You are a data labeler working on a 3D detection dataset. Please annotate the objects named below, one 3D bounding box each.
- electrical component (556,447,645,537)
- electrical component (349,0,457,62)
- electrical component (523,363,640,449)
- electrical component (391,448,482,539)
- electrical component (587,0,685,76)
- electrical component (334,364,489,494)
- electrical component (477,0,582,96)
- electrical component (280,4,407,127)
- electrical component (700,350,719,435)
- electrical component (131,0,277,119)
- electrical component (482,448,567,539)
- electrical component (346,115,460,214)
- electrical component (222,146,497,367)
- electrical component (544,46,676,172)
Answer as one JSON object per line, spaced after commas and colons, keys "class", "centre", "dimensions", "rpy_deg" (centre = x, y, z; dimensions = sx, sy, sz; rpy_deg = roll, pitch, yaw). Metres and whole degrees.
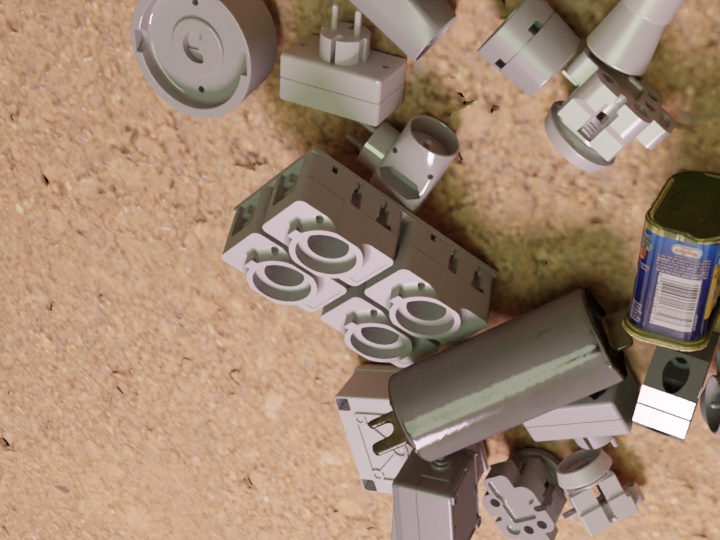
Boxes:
{"class": "electrical component", "centre": [0.193, 0.179, 0.884], "dimensions": [0.066, 0.048, 0.055], "rpy_deg": [-29, 97, 1]}
{"class": "electrical component", "centre": [0.035, -0.198, 0.741], "dimensions": [0.077, 0.043, 0.079], "rpy_deg": [43, 131, 0]}
{"class": "electrical component", "centre": [0.181, 0.116, 0.856], "dimensions": [0.083, 0.047, 0.075], "rpy_deg": [-11, 127, 36]}
{"class": "electrical component", "centre": [0.060, 0.186, 0.885], "dimensions": [0.061, 0.061, 0.096], "rpy_deg": [9, 123, 24]}
{"class": "electrical component", "centre": [0.179, -0.162, 0.680], "dimensions": [0.044, 0.044, 0.065], "rpy_deg": [34, 126, 8]}
{"class": "electrical component", "centre": [0.046, 0.142, 0.945], "dimensions": [0.109, 0.056, 0.108], "rpy_deg": [-1, 119, 31]}
{"class": "electrical component", "centre": [0.114, -0.150, 0.718], "dimensions": [0.047, 0.055, 0.055], "rpy_deg": [43, 132, -5]}
{"class": "electrical component", "centre": [-0.012, -0.158, 0.792], "dimensions": [0.083, 0.047, 0.075], "rpy_deg": [19, 127, 20]}
{"class": "electrical component", "centre": [0.272, 0.078, 0.763], "dimensions": [0.044, 0.077, 0.079], "rpy_deg": [0, 82, 2]}
{"class": "electrical component", "centre": [-0.115, -0.178, 0.832], "dimensions": [0.108, 0.060, 0.108], "rpy_deg": [15, 126, 22]}
{"class": "electrical component", "centre": [0.144, 0.189, 0.917], "dimensions": [0.058, 0.057, 0.078], "rpy_deg": [-26, 104, 39]}
{"class": "electrical component", "centre": [0.025, -0.086, 0.819], "dimensions": [0.079, 0.043, 0.077], "rpy_deg": [37, 131, 4]}
{"class": "electrical component", "centre": [0.000, 0.000, 0.827], "dimensions": [0.186, 0.060, 0.105], "rpy_deg": [33, 138, -25]}
{"class": "electrical component", "centre": [0.161, -0.103, 0.718], "dimensions": [0.078, 0.058, 0.057], "rpy_deg": [43, 129, -1]}
